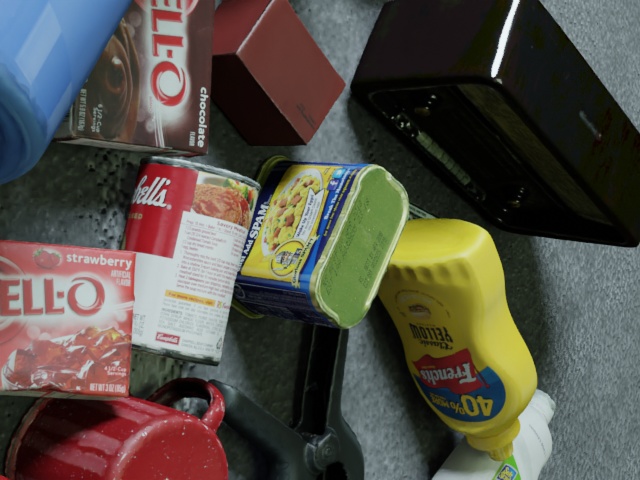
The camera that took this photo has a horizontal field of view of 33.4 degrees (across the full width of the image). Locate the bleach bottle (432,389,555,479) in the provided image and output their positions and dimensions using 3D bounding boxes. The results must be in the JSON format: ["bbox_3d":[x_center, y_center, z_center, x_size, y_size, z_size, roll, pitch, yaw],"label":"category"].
[{"bbox_3d":[0.115,0.216,0.809,0.250,0.068,0.102,-48,126,-35],"label":"bleach bottle"}]

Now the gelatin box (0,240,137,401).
[{"bbox_3d":[-0.136,0.039,0.518,0.089,0.030,0.073,7,77,-26],"label":"gelatin box"}]

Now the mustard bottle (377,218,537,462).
[{"bbox_3d":[0.101,0.078,0.748,0.058,0.096,0.191,-44,122,-37],"label":"mustard bottle"}]

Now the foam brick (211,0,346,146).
[{"bbox_3d":[-0.033,-0.099,0.626,0.078,0.051,0.053,52,59,-36],"label":"foam brick"}]

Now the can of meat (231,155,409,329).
[{"bbox_3d":[-0.004,0.001,0.643,0.057,0.084,0.102,41,65,-41],"label":"can of meat"}]

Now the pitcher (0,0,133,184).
[{"bbox_3d":[-0.128,-0.150,0.428,0.145,0.149,0.242,86,18,-56],"label":"pitcher"}]

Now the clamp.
[{"bbox_3d":[-0.003,0.123,0.691,0.120,0.039,0.171,-39,126,-29],"label":"clamp"}]

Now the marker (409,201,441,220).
[{"bbox_3d":[0.054,-0.022,0.749,0.120,0.020,0.020,24,77,-45],"label":"marker"}]

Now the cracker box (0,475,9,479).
[{"bbox_3d":[-0.151,0.231,0.469,0.213,0.072,0.164,-47,129,-2],"label":"cracker box"}]

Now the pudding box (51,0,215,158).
[{"bbox_3d":[-0.100,-0.104,0.563,0.089,0.039,0.113,3,91,-46],"label":"pudding box"}]

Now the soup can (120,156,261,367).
[{"bbox_3d":[-0.076,0.012,0.581,0.068,0.069,0.102,18,81,-46],"label":"soup can"}]

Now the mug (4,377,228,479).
[{"bbox_3d":[-0.095,0.117,0.561,0.117,0.082,0.093,-43,123,-35],"label":"mug"}]
